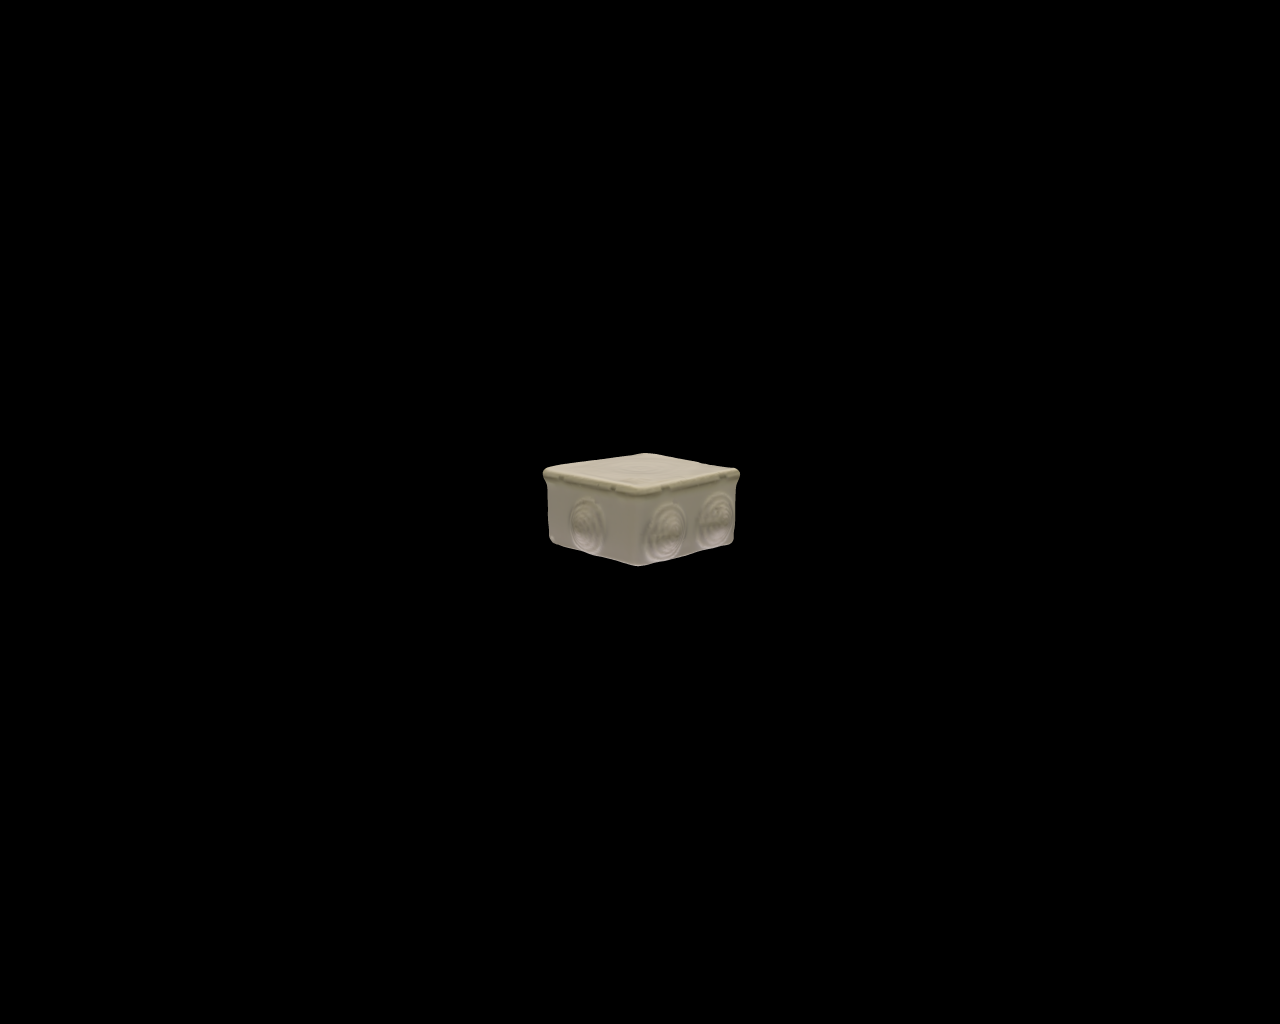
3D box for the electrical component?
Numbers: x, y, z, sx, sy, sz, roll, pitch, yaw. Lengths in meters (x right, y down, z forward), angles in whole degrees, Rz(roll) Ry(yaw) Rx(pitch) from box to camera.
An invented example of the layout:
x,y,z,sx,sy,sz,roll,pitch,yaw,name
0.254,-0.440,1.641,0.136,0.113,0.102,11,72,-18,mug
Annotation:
x,y,z,sx,sy,sz,roll,pitch,yaw,name
0.001,-0.003,0.650,0.100,0.048,0.100,-11,17,-42,electrical component
